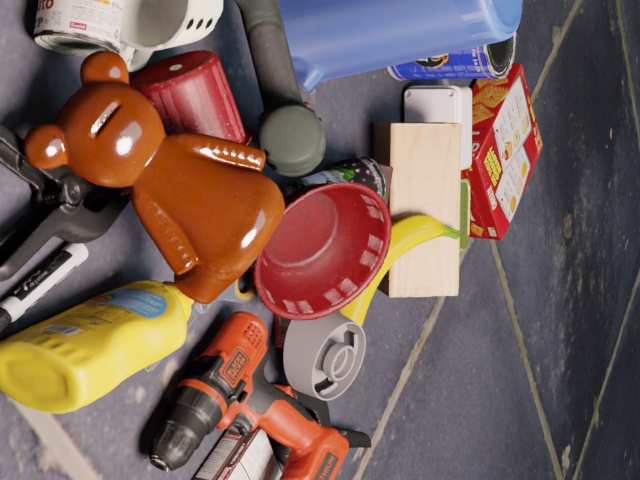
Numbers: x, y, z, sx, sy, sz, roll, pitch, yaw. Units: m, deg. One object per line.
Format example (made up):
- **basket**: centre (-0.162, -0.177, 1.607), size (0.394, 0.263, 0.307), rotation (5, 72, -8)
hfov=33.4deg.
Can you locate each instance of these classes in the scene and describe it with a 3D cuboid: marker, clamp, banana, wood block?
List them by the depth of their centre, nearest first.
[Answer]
- **clamp**: centre (-0.208, -0.025, 0.829), size (0.171, 0.039, 0.120), rotation (8, 83, -58)
- **marker**: centre (-0.225, 0.040, 0.832), size (0.121, 0.020, 0.020), rotation (-49, 134, -45)
- **clamp**: centre (-0.004, 0.229, 1.215), size (0.164, 0.036, 0.210), rotation (-54, 135, -42)
- **banana**: centre (0.074, 0.033, 1.222), size (0.197, 0.069, 0.037), rotation (-44, 171, -12)
- **wood block**: centre (0.116, -0.040, 1.300), size (0.091, 0.090, 0.206), rotation (-145, -125, -77)

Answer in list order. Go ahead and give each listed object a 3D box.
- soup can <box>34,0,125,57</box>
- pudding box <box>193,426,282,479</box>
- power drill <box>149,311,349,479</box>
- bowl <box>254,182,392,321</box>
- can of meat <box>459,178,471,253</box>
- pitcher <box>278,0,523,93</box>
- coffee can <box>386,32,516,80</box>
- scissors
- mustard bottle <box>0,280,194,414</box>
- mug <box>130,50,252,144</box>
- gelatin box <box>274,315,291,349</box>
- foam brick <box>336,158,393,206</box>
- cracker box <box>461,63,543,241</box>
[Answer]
- **soup can**: centre (-0.181, -0.198, 0.826), size (0.068, 0.069, 0.102), rotation (15, 82, -59)
- **pudding box**: centre (-0.078, 0.253, 1.093), size (0.090, 0.039, 0.113), rotation (-55, 139, -42)
- **power drill**: centre (-0.065, 0.189, 1.032), size (0.187, 0.058, 0.184), rotation (50, 50, -22)
- **bowl**: centre (-0.007, 0.001, 1.095), size (0.161, 0.055, 0.162), rotation (-18, 128, -24)
- **can of meat**: centre (0.148, -0.034, 1.392), size (0.057, 0.084, 0.102), rotation (-14, 106, -58)
- **pitcher**: centre (0.077, -0.249, 1.086), size (0.144, 0.243, 0.149), rotation (-42, 121, -51)
- **coffee can**: centre (0.160, -0.251, 1.327), size (0.102, 0.141, 0.103), rotation (-13, 105, -59)
- **scissors**: centre (-0.105, 0.067, 1.042), size (0.096, 0.016, 0.201), rotation (59, 45, -45)
- **mustard bottle**: centre (-0.165, 0.075, 0.863), size (0.191, 0.096, 0.058), rotation (-30, 120, -55)
- **mug**: centre (-0.122, -0.107, 0.922), size (0.117, 0.093, 0.081), rotation (-43, 125, -40)
- **gelatin box**: centre (-0.015, 0.079, 1.183), size (0.089, 0.030, 0.073), rotation (-7, 100, -59)
- **foam brick**: centre (0.046, -0.051, 1.230), size (0.053, 0.051, 0.078), rotation (11, 82, -23)
- **cracker box**: centre (0.253, -0.132, 1.573), size (0.213, 0.072, 0.164), rotation (-60, 140, -35)
